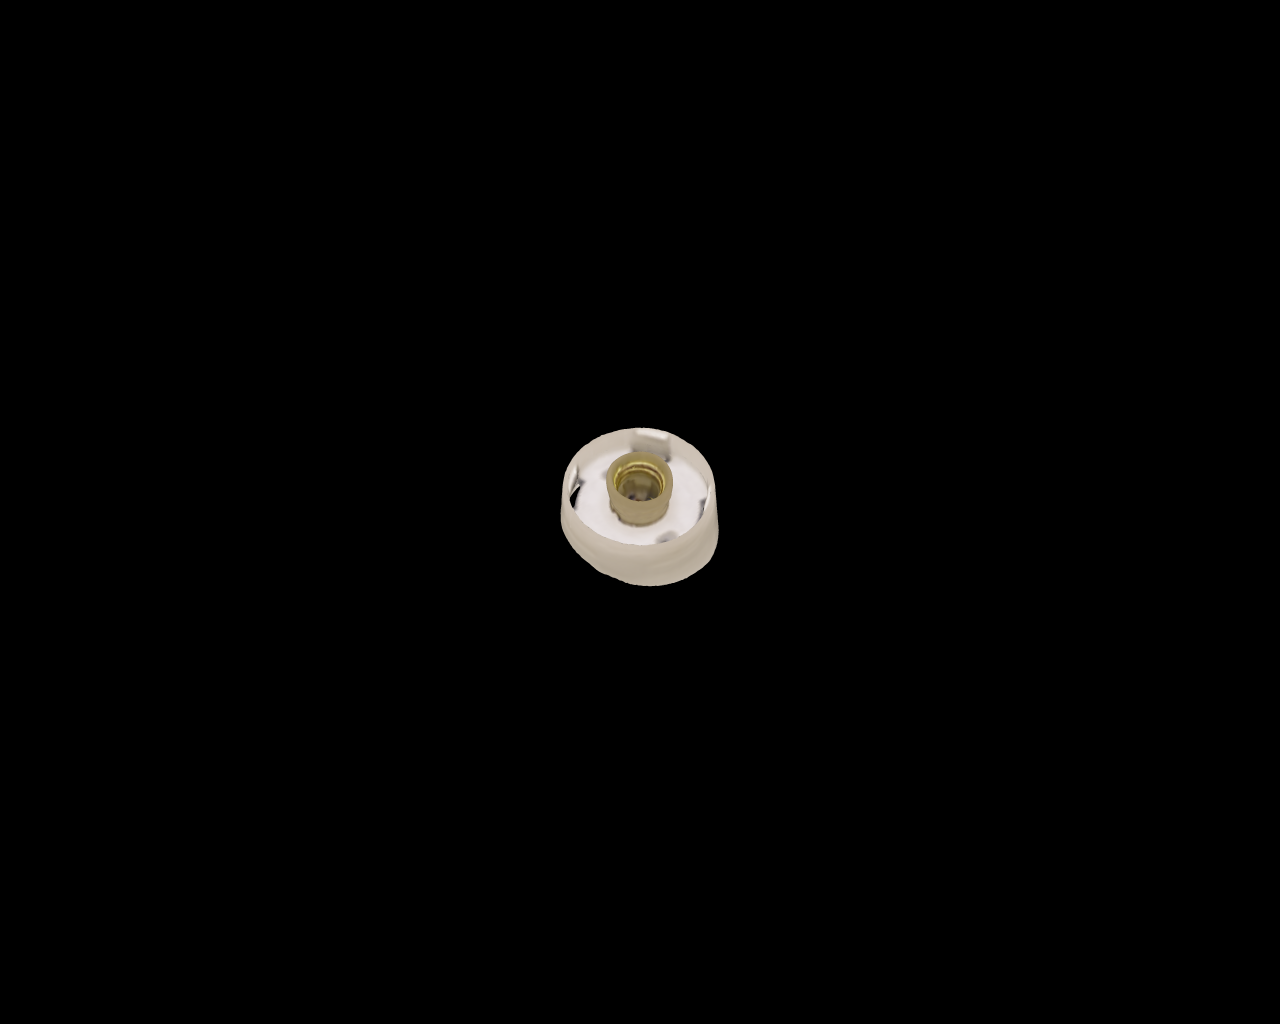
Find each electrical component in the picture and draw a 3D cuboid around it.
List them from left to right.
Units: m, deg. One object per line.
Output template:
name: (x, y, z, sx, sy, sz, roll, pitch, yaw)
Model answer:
electrical component: (0.001, -0.003, 0.650, 0.099, 0.099, 0.064, 0, -37, 0)
